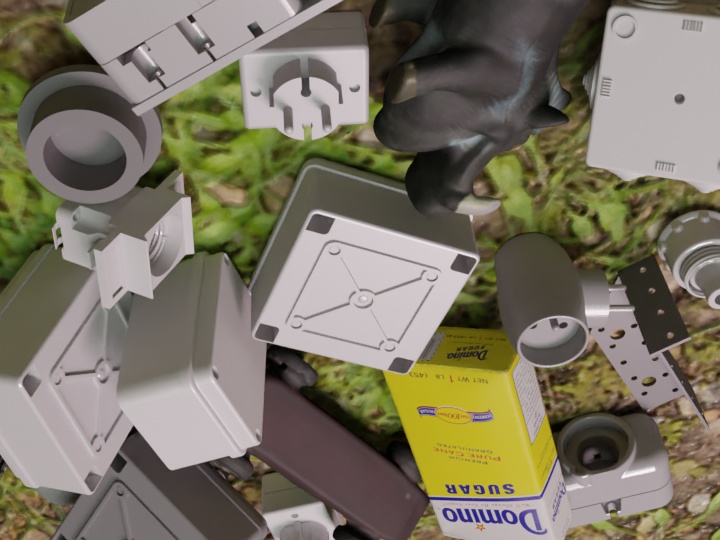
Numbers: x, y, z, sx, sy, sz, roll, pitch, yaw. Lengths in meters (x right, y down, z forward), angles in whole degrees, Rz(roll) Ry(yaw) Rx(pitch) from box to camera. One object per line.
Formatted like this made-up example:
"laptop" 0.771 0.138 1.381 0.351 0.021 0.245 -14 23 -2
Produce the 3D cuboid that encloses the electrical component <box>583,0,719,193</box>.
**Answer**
"electrical component" 0.166 -0.092 0.553 0.100 0.048 0.099 11 113 16

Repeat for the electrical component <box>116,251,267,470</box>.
"electrical component" -0.097 0.053 0.648 0.057 0.113 0.078 -16 131 12

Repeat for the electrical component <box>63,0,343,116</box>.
"electrical component" -0.037 -0.160 0.471 0.186 0.105 0.060 -26 129 16

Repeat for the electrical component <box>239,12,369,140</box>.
"electrical component" -0.028 -0.092 0.551 0.066 0.076 0.047 -3 132 -3

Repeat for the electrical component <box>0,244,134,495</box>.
"electrical component" -0.177 0.059 0.644 0.056 0.108 0.108 5 135 22

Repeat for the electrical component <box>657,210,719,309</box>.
"electrical component" 0.214 -0.003 0.663 0.048 0.062 0.048 -3 131 -3

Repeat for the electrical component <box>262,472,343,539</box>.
"electrical component" -0.042 0.198 0.805 0.047 0.076 0.065 -13 131 7

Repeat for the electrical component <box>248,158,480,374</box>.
"electrical component" 0.000 0.000 0.649 0.109 0.056 0.108 15 128 -18

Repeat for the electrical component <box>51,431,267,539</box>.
"electrical component" -0.134 0.176 0.716 0.109 0.056 0.108 43 119 11

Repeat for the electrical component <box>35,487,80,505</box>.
"electrical component" -0.211 0.118 0.741 0.079 0.043 0.077 21 126 -22

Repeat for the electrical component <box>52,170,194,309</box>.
"electrical component" -0.133 -0.022 0.606 0.064 0.081 0.042 17 132 17

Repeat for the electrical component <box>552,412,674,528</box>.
"electrical component" 0.178 0.145 0.796 0.095 0.053 0.059 -15 131 8

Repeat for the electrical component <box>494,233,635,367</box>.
"electrical component" 0.129 0.018 0.663 0.079 0.077 0.043 0 131 -6

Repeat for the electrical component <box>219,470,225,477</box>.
"electrical component" -0.140 0.200 0.808 0.096 0.061 0.061 -13 131 6
